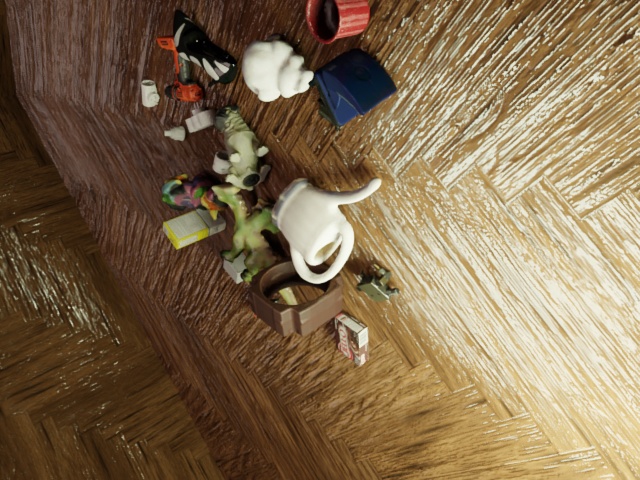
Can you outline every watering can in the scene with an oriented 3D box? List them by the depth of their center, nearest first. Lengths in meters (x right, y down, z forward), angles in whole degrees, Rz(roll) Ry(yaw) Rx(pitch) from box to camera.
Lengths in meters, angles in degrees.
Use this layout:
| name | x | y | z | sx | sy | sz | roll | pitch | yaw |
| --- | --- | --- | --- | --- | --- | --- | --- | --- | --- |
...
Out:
| name | x | y | z | sx | sy | sz | roll | pitch | yaw |
| --- | --- | --- | --- | --- | --- | --- | --- | --- | --- |
| watering can | 0.004 | -0.059 | 1.168 | 0.227 | 0.105 | 0.340 | 47 | 129 | 25 |

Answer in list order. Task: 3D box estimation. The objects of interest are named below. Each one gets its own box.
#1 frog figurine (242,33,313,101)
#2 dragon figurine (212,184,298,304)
| name | x | y | z | sx | sy | sz | roll | pitch | yaw |
| --- | --- | --- | --- | --- | --- | --- | --- | --- | --- |
| frog figurine | -0.093 | -0.354 | 1.099 | 0.162 | 0.123 | 0.135 | 55 | 127 | 34 |
| dragon figurine | -0.152 | 0.002 | 1.418 | 0.412 | 0.124 | 0.238 | 44 | 135 | 7 |
